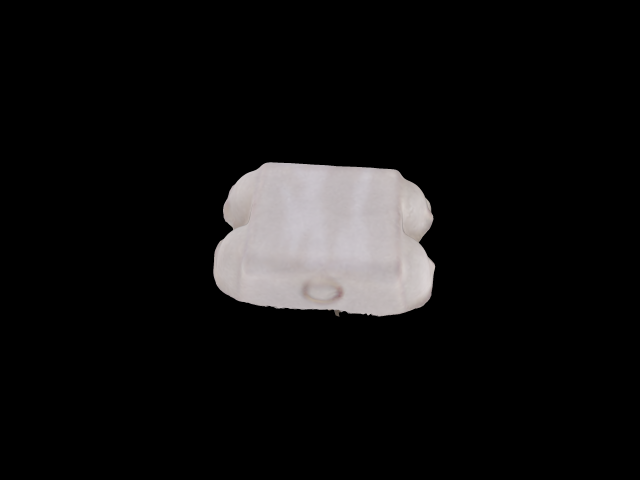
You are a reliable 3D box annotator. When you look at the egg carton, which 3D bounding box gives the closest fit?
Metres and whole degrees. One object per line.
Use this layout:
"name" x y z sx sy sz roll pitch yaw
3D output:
"egg carton" 0.004 0.001 0.400 0.150 0.069 0.107 3 56 2
